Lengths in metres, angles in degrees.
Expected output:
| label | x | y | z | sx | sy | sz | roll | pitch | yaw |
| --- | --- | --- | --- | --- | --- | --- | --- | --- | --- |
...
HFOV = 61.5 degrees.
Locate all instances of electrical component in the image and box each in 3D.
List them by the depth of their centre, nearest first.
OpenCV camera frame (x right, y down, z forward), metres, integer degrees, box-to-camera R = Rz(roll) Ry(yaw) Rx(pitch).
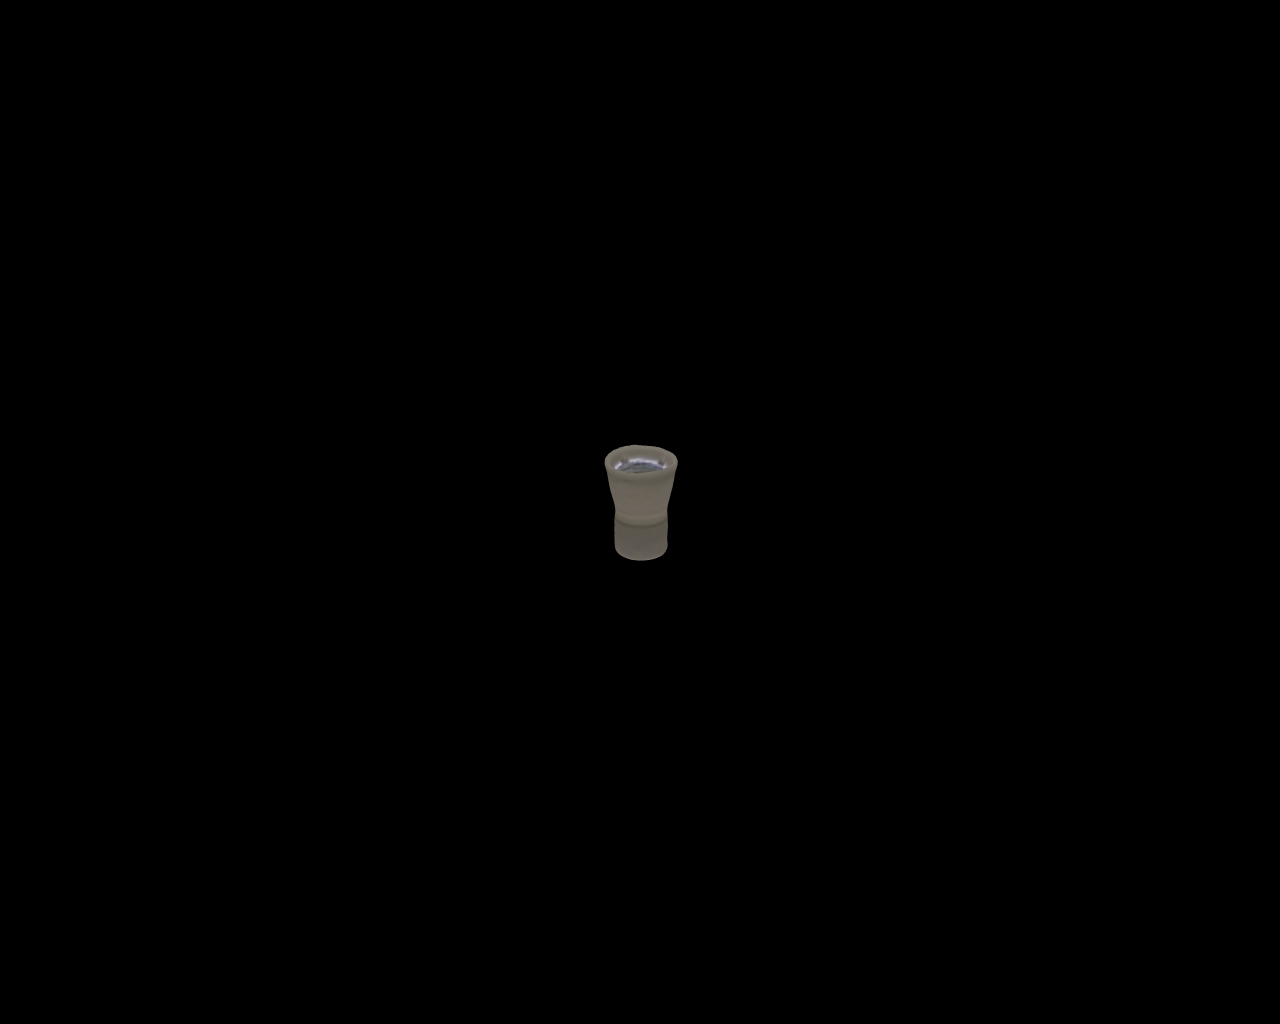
| label | x | y | z | sx | sy | sz | roll | pitch | yaw |
| --- | --- | --- | --- | --- | --- | --- | --- | --- | --- |
| electrical component | 0.001 | -0.003 | 0.650 | 0.044 | 0.065 | 0.044 | 0 | 24 | 0 |
